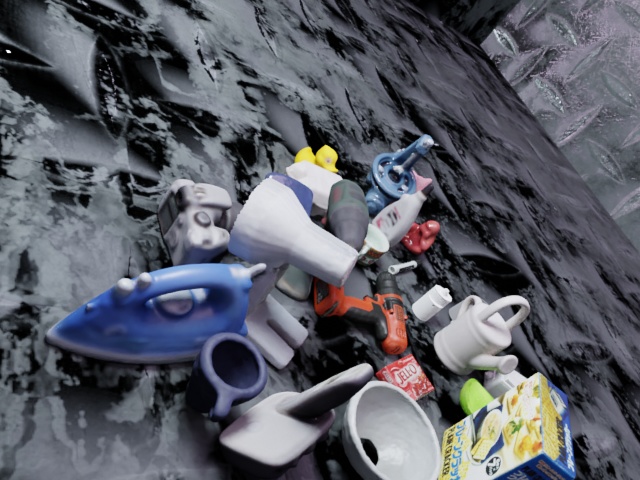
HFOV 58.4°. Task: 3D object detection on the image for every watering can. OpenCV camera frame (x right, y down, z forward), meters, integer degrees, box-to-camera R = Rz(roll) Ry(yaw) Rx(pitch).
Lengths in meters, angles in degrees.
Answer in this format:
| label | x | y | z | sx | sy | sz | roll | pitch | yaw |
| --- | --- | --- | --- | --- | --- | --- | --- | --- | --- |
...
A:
| label | x | y | z | sx | sy | sz | roll | pitch | yaw |
| --- | --- | --- | --- | --- | --- | --- | --- | --- | --- |
| watering can | 0.322 | 0.177 | 1.097 | 0.101 | 0.193 | 0.172 | 1 | 51 | -45 |

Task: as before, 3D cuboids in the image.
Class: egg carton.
| label | x | y | z | sx | sy | sz | roll | pitch | yaw |
| --- | --- | --- | --- | --- | --- | --- | --- | --- | --- |
| egg carton | -0.005 | -0.098 | 1.175 | 0.151 | 0.069 | 0.107 | 19 | 40 | -32 |

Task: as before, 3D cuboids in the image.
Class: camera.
| label | x | y | z | sx | sy | sz | roll | pitch | yaw |
| --- | --- | --- | --- | --- | --- | --- | --- | --- | --- |
| camera | -0.166 | -0.025 | 0.897 | 0.137 | 0.100 | 0.143 | 7 | 47 | -42 |

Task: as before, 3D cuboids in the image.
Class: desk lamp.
| label | x | y | z | sx | sy | sz | roll | pitch | yaw |
| --- | --- | --- | --- | --- | --- | --- | --- | --- | --- |
| desk lamp | -0.056 | 0.044 | 0.833 | 0.203 | 0.213 | 0.118 | 42 | 33 | -1 |

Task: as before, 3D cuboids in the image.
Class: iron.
| label | x | y | z | sx | sy | sz | roll | pitch | yaw |
| --- | --- | --- | --- | --- | --- | --- | --- | --- | --- |
| iron | -0.191 | 0.076 | 0.721 | 0.259 | 0.141 | 0.118 | 0 | 52 | -46 |

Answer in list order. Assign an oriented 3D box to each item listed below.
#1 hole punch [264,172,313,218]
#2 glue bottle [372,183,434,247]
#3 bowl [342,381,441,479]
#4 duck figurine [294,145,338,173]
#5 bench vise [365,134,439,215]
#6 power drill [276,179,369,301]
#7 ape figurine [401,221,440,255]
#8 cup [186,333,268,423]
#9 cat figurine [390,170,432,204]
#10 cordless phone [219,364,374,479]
| label | x | y | z | sx | sy | sz | roll | pitch | yaw |
| --- | --- | --- | --- | --- | --- | --- | --- | --- | --- |
| hole punch | -0.066 | -0.054 | 1.042 | 0.109 | 0.091 | 0.101 | 21 | 39 | -30 |
| glue bottle | 0.185 | -0.063 | 1.240 | 0.037 | 0.173 | 0.078 | 5 | 49 | -43 |
| bowl | 0.091 | 0.296 | 0.832 | 0.168 | 0.074 | 0.167 | 28 | 36 | -22 |
| duck figurine | -0.001 | -0.168 | 1.242 | 0.078 | 0.086 | 0.104 | -8 | 59 | -50 |
| bench vise | 0.180 | -0.181 | 1.323 | 0.122 | 0.219 | 0.207 | 27 | 37 | -23 |
| power drill | 0.009 | 0.003 | 0.950 | 0.076 | 0.208 | 0.229 | 32 | 35 | -16 |
| ape figurine | 0.235 | -0.011 | 1.308 | 0.076 | 0.092 | 0.077 | 22 | 39 | -29 |
| cup | -0.127 | 0.186 | 0.708 | 0.092 | 0.094 | 0.117 | 31 | 35 | -18 |
| cat figurine | 0.220 | -0.105 | 1.373 | 0.067 | 0.117 | 0.128 | 32 | 35 | -17 |
| cordless phone | -0.024 | 0.214 | 0.703 | 0.094 | 0.184 | 0.148 | 49 | 34 | 9 |
